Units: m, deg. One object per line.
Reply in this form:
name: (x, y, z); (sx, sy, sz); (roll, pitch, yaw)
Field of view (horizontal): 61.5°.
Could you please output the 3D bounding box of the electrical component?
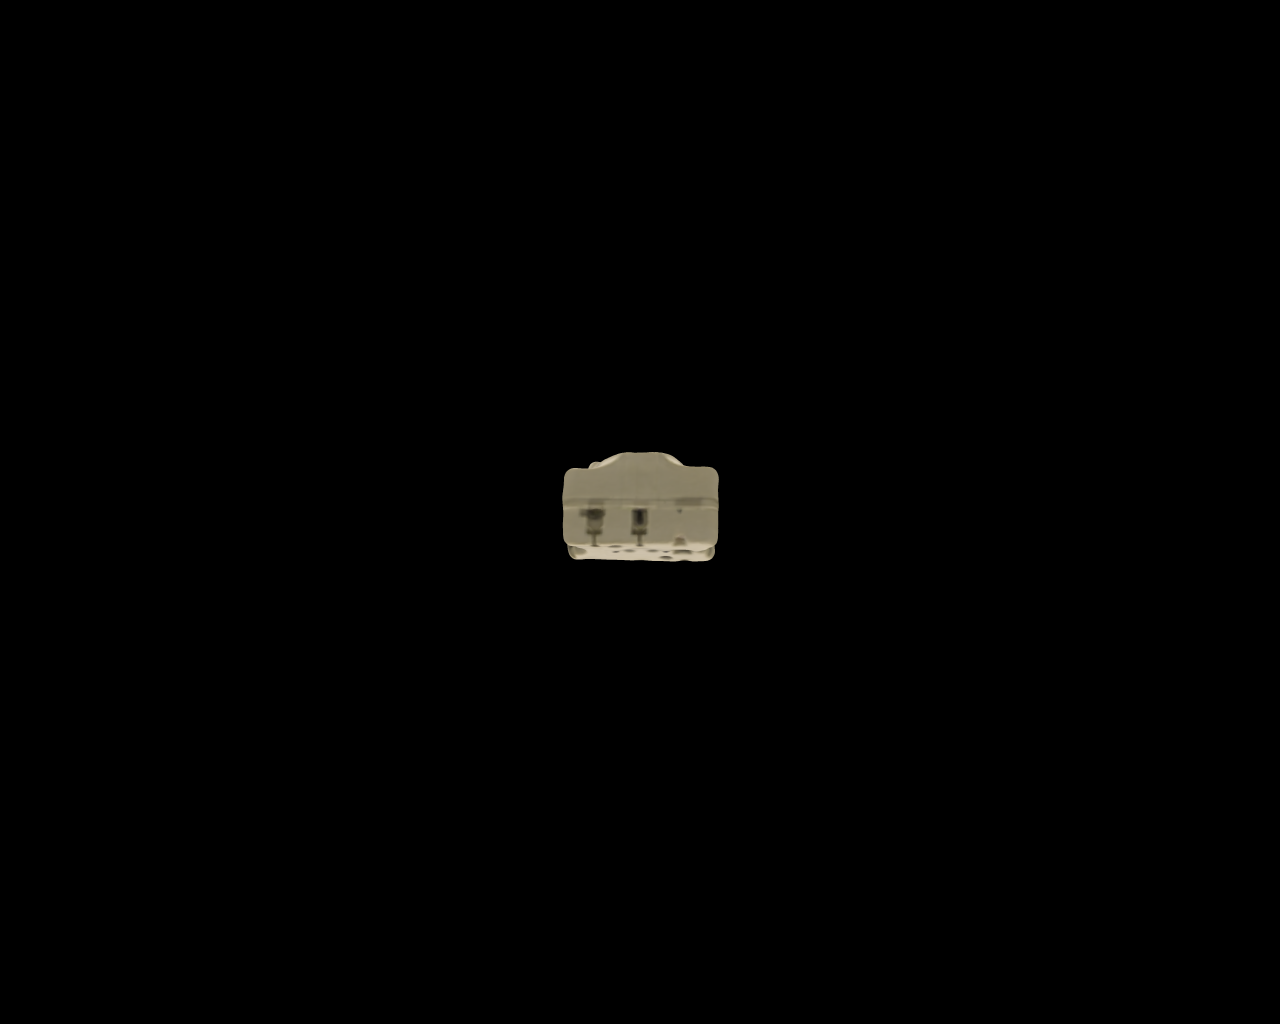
electrical component: (0.001, -0.003, 0.650); (0.089, 0.056, 0.050); (0, -15, 0)
